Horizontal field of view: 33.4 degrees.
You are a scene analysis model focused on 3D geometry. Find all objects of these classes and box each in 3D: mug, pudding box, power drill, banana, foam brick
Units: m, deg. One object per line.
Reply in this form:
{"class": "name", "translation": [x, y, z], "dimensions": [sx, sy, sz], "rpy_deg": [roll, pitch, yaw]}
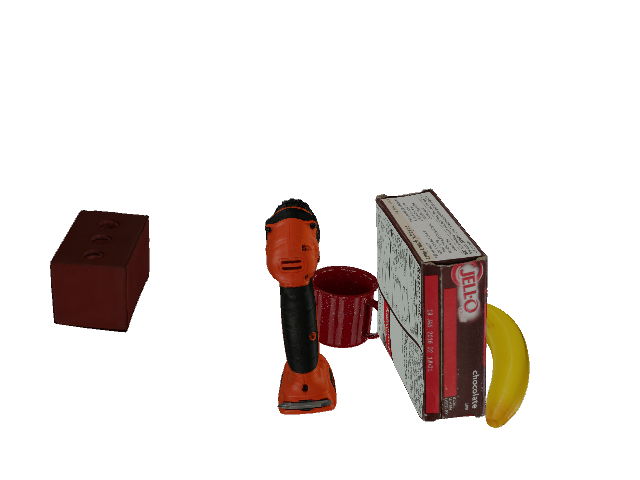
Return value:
{"class": "mug", "translation": [0.038, 0.093, 1.411], "dimensions": [0.117, 0.081, 0.093], "rpy_deg": [19, 28, 30]}
{"class": "pudding box", "translation": [0.058, 0.031, 0.578], "dimensions": [0.039, 0.090, 0.113], "rpy_deg": [-5, 21, -9]}
{"class": "power drill", "translation": [-0.022, 0.061, 1.043], "dimensions": [0.057, 0.188, 0.184], "rpy_deg": [-6, 16, 3]}
{"class": "banana", "translation": [0.183, 0.120, 1.116], "dimensions": [0.069, 0.037, 0.198], "rpy_deg": [-24, 33, 6]}
{"class": "foam brick", "translation": [-0.153, 0.020, 0.749], "dimensions": [0.053, 0.051, 0.078], "rpy_deg": [5, 29, 1]}
